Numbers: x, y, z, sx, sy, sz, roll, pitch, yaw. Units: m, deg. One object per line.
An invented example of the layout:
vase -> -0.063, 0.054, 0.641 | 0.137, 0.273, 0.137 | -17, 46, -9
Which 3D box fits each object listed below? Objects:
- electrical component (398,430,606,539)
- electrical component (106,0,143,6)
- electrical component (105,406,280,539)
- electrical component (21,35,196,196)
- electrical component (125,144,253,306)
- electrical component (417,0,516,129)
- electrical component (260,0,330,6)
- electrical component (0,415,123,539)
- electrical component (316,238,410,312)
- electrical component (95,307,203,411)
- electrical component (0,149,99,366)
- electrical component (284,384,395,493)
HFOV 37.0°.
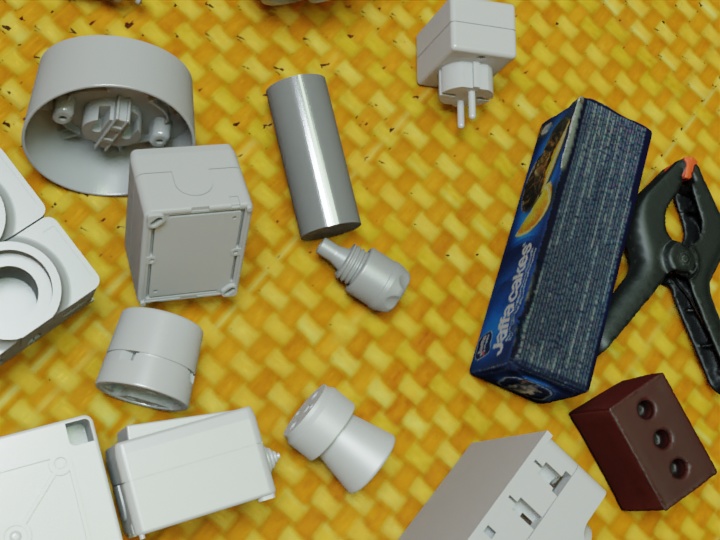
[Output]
electrical component -> 0.055, 0.188, 0.632 | 0.060, 0.105, 0.186 | 43, 68, -5
electrical component -> -0.172, -0.192, 0.678 | 0.078, 0.040, 0.040 | 29, 70, -11
electrical component -> -0.094, 0.112, 0.622 | 0.096, 0.062, 0.061 | -14, 82, -21
electrical component -> -0.146, -0.092, 0.636 | 0.099, 0.099, 0.064 | 7, 69, -17
electrical component -> -0.105, -0.025, 0.642 | 0.062, 0.096, 0.061 | -6, 51, -20
electrical component -> 0.072, -0.136, 0.735 | 0.047, 0.066, 0.076 | 4, 77, -18
electrical component -> -0.026, -0.210, 0.699 | 0.108, 0.108, 0.060 | -23, 92, -22
electrical component -> -0.188, 0.145, 0.585 | 0.109, 0.056, 0.108 | -13, 82, -21
electrical component -> 0.000, 0.000, 0.696 | 0.061, 0.035, 0.035 | 32, 69, -7
electrical component -> -0.122, 0.052, 0.632 | 0.055, 0.055, 0.047 | 18, 69, -14
electrical component -> -0.229, -0.022, 0.607 | 0.089, 0.062, 0.150 | -38, 91, -22
electrical component -> -0.013, 0.103, 0.661 | 0.055, 0.045, 0.045 | 40, 68, -6
